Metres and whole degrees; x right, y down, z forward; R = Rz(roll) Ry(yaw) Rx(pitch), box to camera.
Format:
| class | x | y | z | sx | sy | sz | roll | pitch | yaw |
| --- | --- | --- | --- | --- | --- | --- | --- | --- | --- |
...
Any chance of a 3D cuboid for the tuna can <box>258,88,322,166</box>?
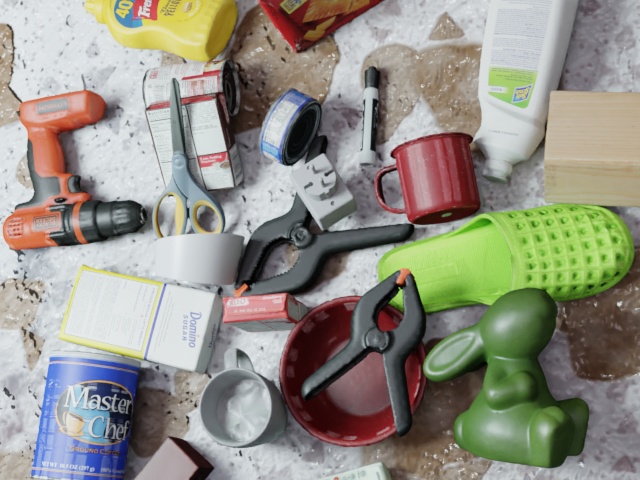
| class | x | y | z | sx | sy | sz | roll | pitch | yaw |
| --- | --- | --- | --- | --- | --- | --- | --- | --- | --- |
| tuna can | -0.033 | -0.128 | 1.225 | 0.034 | 0.086 | 0.086 | 28 | 84 | 17 |

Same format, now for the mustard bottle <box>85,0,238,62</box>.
| class | x | y | z | sx | sy | sz | roll | pitch | yaw |
| --- | --- | --- | --- | --- | --- | --- | --- | --- | --- |
| mustard bottle | -0.205 | -0.277 | 1.319 | 0.192 | 0.058 | 0.096 | 13 | 61 | 19 |

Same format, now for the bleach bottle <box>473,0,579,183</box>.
| class | x | y | z | sx | sy | sz | roll | pitch | yaw |
| --- | --- | --- | --- | --- | --- | --- | --- | --- | --- |
| bleach bottle | 0.217 | -0.189 | 1.187 | 0.103 | 0.068 | 0.251 | 11 | 83 | 34 |

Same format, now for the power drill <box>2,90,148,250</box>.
| class | x | y | z | sx | sy | sz | roll | pitch | yaw |
| --- | --- | --- | --- | --- | --- | --- | --- | --- | --- |
| power drill | -0.299 | -0.084 | 1.297 | 0.184 | 0.057 | 0.187 | -7 | 74 | 13 |

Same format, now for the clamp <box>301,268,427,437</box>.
| class | x | y | z | sx | sy | sz | roll | pitch | yaw |
| --- | --- | --- | --- | --- | --- | --- | --- | --- | --- |
| clamp | 0.052 | 0.109 | 1.107 | 0.120 | 0.039 | 0.171 | 11 | 73 | 11 |

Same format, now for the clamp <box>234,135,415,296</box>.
| class | x | y | z | sx | sy | sz | roll | pitch | yaw |
| --- | --- | --- | --- | --- | --- | --- | --- | --- | --- |
| clamp | -0.008 | 0.001 | 1.211 | 0.165 | 0.036 | 0.210 | 40 | 85 | 20 |

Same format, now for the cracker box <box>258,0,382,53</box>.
| class | x | y | z | sx | sy | sz | roll | pitch | yaw |
| --- | --- | --- | --- | --- | --- | --- | --- | --- | --- |
| cracker box | 0.028 | -0.317 | 1.216 | 0.214 | 0.164 | 0.072 | -30 | 73 | 6 |

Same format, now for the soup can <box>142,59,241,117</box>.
| class | x | y | z | sx | sy | sz | roll | pitch | yaw |
| --- | --- | --- | --- | --- | --- | --- | --- | --- | --- |
| soup can | -0.153 | -0.177 | 1.278 | 0.102 | 0.068 | 0.068 | -4 | 75 | 14 |

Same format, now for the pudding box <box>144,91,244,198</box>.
| class | x | y | z | sx | sy | sz | roll | pitch | yaw |
| --- | --- | --- | --- | --- | --- | --- | --- | --- | --- |
| pudding box | -0.146 | -0.111 | 1.245 | 0.090 | 0.039 | 0.113 | -7 | 110 | 14 |

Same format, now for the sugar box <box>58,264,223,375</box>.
| class | x | y | z | sx | sy | sz | roll | pitch | yaw |
| --- | --- | --- | --- | --- | --- | --- | --- | --- | --- |
| sugar box | -0.206 | 0.092 | 1.235 | 0.176 | 0.048 | 0.093 | 12 | 79 | 14 |

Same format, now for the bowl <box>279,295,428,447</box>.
| class | x | y | z | sx | sy | sz | roll | pitch | yaw |
| --- | --- | --- | --- | --- | --- | --- | --- | --- | --- |
| bowl | 0.040 | 0.144 | 1.152 | 0.162 | 0.055 | 0.162 | -4 | 75 | 14 |

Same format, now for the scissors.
| class | x | y | z | sx | sy | sz | roll | pitch | yaw |
| --- | --- | --- | --- | --- | --- | --- | --- | --- | --- |
| scissors | -0.143 | -0.079 | 1.226 | 0.096 | 0.016 | 0.202 | 16 | 114 | 2 |

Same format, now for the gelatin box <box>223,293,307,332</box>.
| class | x | y | z | sx | sy | sz | roll | pitch | yaw |
| --- | --- | --- | --- | --- | --- | --- | --- | --- | --- |
| gelatin box | -0.060 | 0.080 | 1.176 | 0.073 | 0.089 | 0.030 | -5 | 76 | 13 |

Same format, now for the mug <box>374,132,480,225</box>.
| class | x | y | z | sx | sy | sz | roll | pitch | yaw |
| --- | --- | --- | --- | --- | --- | --- | --- | --- | --- |
| mug | 0.117 | -0.062 | 1.168 | 0.117 | 0.093 | 0.081 | -11 | 79 | 10 |

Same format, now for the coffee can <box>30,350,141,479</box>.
| class | x | y | z | sx | sy | sz | roll | pitch | yaw |
| --- | --- | --- | --- | --- | --- | --- | --- | --- | --- |
| coffee can | -0.261 | 0.200 | 1.190 | 0.103 | 0.102 | 0.140 | 3 | 77 | 15 |

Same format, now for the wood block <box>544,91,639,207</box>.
| class | x | y | z | sx | sy | sz | roll | pitch | yaw |
| --- | --- | --- | --- | --- | --- | --- | --- | --- | --- |
| wood block | 0.341 | -0.092 | 1.107 | 0.206 | 0.090 | 0.090 | 3 | 61 | 15 |

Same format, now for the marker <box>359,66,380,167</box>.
| class | x | y | z | sx | sy | sz | roll | pitch | yaw |
| --- | --- | --- | --- | --- | --- | --- | --- | --- | --- |
| marker | 0.058 | -0.145 | 1.240 | 0.020 | 0.020 | 0.121 | 0 | 76 | 14 |

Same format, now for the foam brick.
| class | x | y | z | sx | sy | sz | roll | pitch | yaw |
| --- | --- | --- | --- | --- | --- | --- | --- | --- | --- |
| foam brick | -0.165 | 0.264 | 1.176 | 0.051 | 0.053 | 0.078 | 38 | 89 | 20 |
